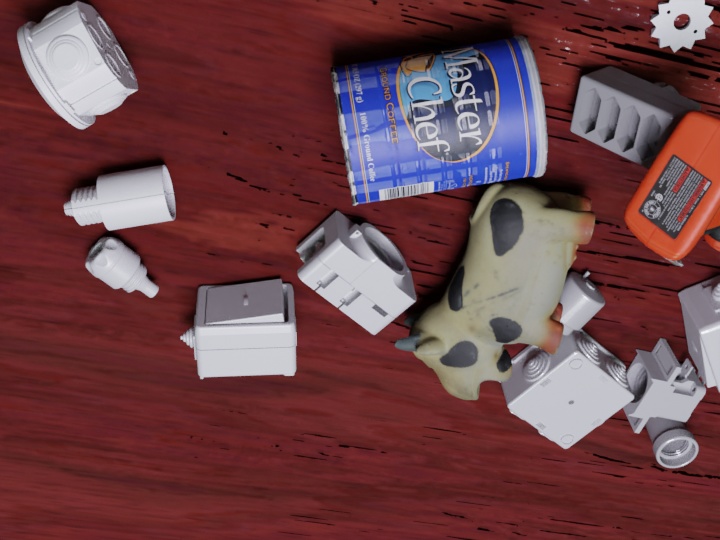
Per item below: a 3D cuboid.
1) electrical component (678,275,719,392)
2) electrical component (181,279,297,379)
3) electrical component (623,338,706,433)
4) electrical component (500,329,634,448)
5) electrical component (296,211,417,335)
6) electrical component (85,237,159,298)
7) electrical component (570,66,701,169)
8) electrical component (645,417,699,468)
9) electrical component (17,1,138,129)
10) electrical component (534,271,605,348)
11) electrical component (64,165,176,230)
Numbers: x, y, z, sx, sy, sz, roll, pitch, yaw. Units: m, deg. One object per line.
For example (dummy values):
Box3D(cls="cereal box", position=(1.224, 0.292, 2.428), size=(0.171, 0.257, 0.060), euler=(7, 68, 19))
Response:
Box3D(cls="electrical component", position=(0.315, 0.051, 0.937), size=(0.061, 0.061, 0.096), euler=(-23, 123, 10))
Box3D(cls="electrical component", position=(-0.101, 0.047, 0.894), size=(0.096, 0.061, 0.061), euler=(-2, 124, -4))
Box3D(cls="electrical component", position=(0.277, 0.109, 0.985), size=(0.064, 0.042, 0.081), euler=(13, 123, -16))
Box3D(cls="electrical component", position=(0.185, 0.104, 0.969), size=(0.100, 0.048, 0.100), euler=(37, 114, -26))
Box3D(cls="electrical component", position=(0.000, 0.000, 0.878), size=(0.056, 0.050, 0.089), euler=(-41, 119, 21))
Box3D(cls="electrical component", position=(-0.190, 0.001, 0.871), size=(0.035, 0.035, 0.061), euler=(-38, 122, 19))
Box3D(cls="electrical component", position=(0.217, -0.119, 0.810), size=(0.076, 0.083, 0.047), euler=(-24, 134, -37))
Box3D(cls="electrical component", position=(0.293, 0.157, 1.017), size=(0.040, 0.046, 0.040), euler=(-3, 124, -4))
Box3D(cls="electrical component", position=(-0.195, -0.143, 0.745), size=(0.051, 0.080, 0.080), euler=(-28, 122, 7))
Box3D(cls="electrical component", position=(0.175, 0.037, 0.927), size=(0.040, 0.040, 0.078), euler=(30, 117, -23))
Box3D(cls="electrical component", position=(-0.187, -0.053, 0.828), size=(0.081, 0.043, 0.043), euler=(-9, 125, 1))
